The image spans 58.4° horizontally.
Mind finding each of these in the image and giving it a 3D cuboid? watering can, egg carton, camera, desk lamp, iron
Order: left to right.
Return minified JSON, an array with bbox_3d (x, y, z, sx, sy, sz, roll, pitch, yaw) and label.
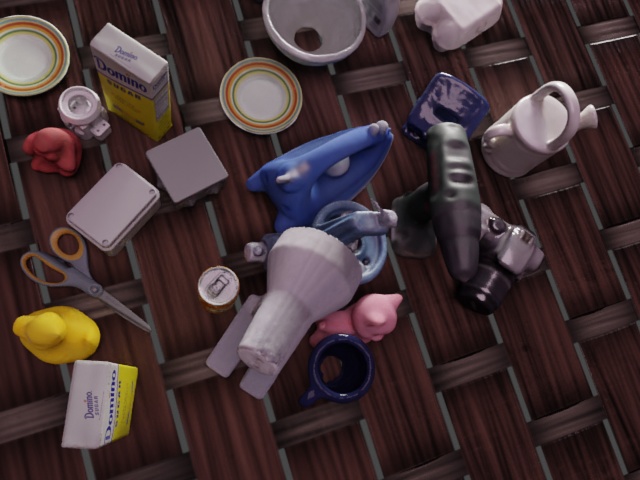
[{"bbox_3d":[-0.049,0.101,0.741,0.118,0.213,0.203,33,73,-2],"label":"desk lamp"},{"bbox_3d":[0.024,-0.120,0.845,0.259,0.141,0.118,-33,85,-16],"label":"iron"},{"bbox_3d":[0.240,-0.395,0.989,0.150,0.069,0.107,-38,86,-17],"label":"egg carton"},{"bbox_3d":[0.256,0.034,0.876,0.143,0.100,0.137,35,73,-1],"label":"camera"},{"bbox_3d":[0.346,-0.179,0.894,0.173,0.194,0.101,-31,84,-16],"label":"watering can"}]

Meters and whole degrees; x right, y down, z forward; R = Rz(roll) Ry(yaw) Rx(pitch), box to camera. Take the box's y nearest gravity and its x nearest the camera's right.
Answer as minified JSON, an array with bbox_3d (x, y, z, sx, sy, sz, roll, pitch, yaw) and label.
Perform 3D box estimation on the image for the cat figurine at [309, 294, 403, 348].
[{"bbox_3d":[0.052,0.113,0.808,0.128,0.117,0.067,-7,78,-12],"label":"cat figurine"}]

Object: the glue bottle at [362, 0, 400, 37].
[{"bbox_3d":[0.103,-0.401,0.909,0.037,0.173,0.078,-40,87,-17],"label":"glue bottle"}]

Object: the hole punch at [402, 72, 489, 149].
[{"bbox_3d":[0.203,-0.197,0.924,0.108,0.091,0.101,32,73,-2],"label":"hole punch"}]

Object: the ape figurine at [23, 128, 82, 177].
[{"bbox_3d":[-0.371,-0.128,0.795,0.076,0.092,0.078,-42,87,-17],"label":"ape figurine"}]

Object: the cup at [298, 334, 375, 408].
[{"bbox_3d":[0.013,0.188,0.795,0.118,0.095,0.091,-40,87,-17],"label":"cup"}]

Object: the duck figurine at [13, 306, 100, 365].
[{"bbox_3d":[-0.344,0.122,0.744,0.104,0.086,0.077,15,75,-7],"label":"duck figurine"}]

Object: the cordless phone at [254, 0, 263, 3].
[{"bbox_3d":[-0.069,-0.473,0.886,0.148,0.185,0.094,-36,86,-16],"label":"cordless phone"}]

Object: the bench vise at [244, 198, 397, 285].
[{"bbox_3d":[0.012,0.014,0.770,0.208,0.219,0.121,-24,82,-15],"label":"bench vise"}]

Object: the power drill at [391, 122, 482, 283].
[{"bbox_3d":[0.167,-0.039,0.819,0.076,0.208,0.230,3,76,-10],"label":"power drill"}]

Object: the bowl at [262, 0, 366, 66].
[{"bbox_3d":[-0.013,-0.346,0.925,0.167,0.074,0.167,3,77,-10],"label":"bowl"}]
